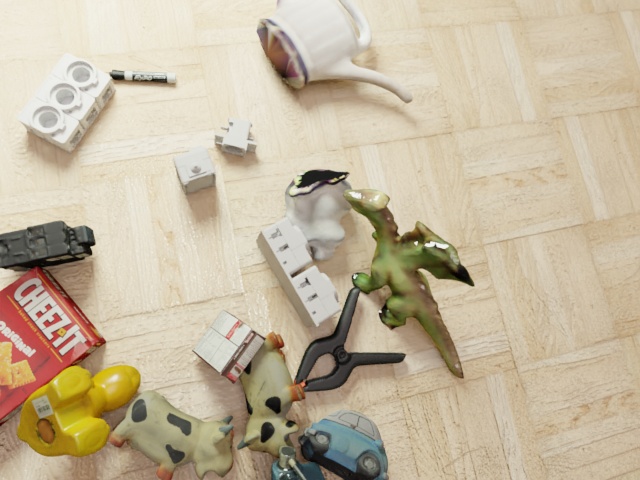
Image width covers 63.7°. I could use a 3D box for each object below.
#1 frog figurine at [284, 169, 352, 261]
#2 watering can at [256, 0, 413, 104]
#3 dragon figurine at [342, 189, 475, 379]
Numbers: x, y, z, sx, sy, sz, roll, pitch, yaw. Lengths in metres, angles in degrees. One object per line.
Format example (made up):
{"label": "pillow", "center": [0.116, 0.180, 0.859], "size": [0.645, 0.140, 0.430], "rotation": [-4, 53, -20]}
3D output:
{"label": "frog figurine", "center": [0.003, -0.049, 0.973], "size": [0.139, 0.124, 0.156], "rotation": [-28, 123, -27]}
{"label": "watering can", "center": [0.019, -0.377, 1.030], "size": [0.226, 0.103, 0.349], "rotation": [-34, 86, -16]}
{"label": "dragon figurine", "center": [0.176, 0.072, 0.901], "size": [0.123, 0.239, 0.411], "rotation": [-39, 87, -21]}
